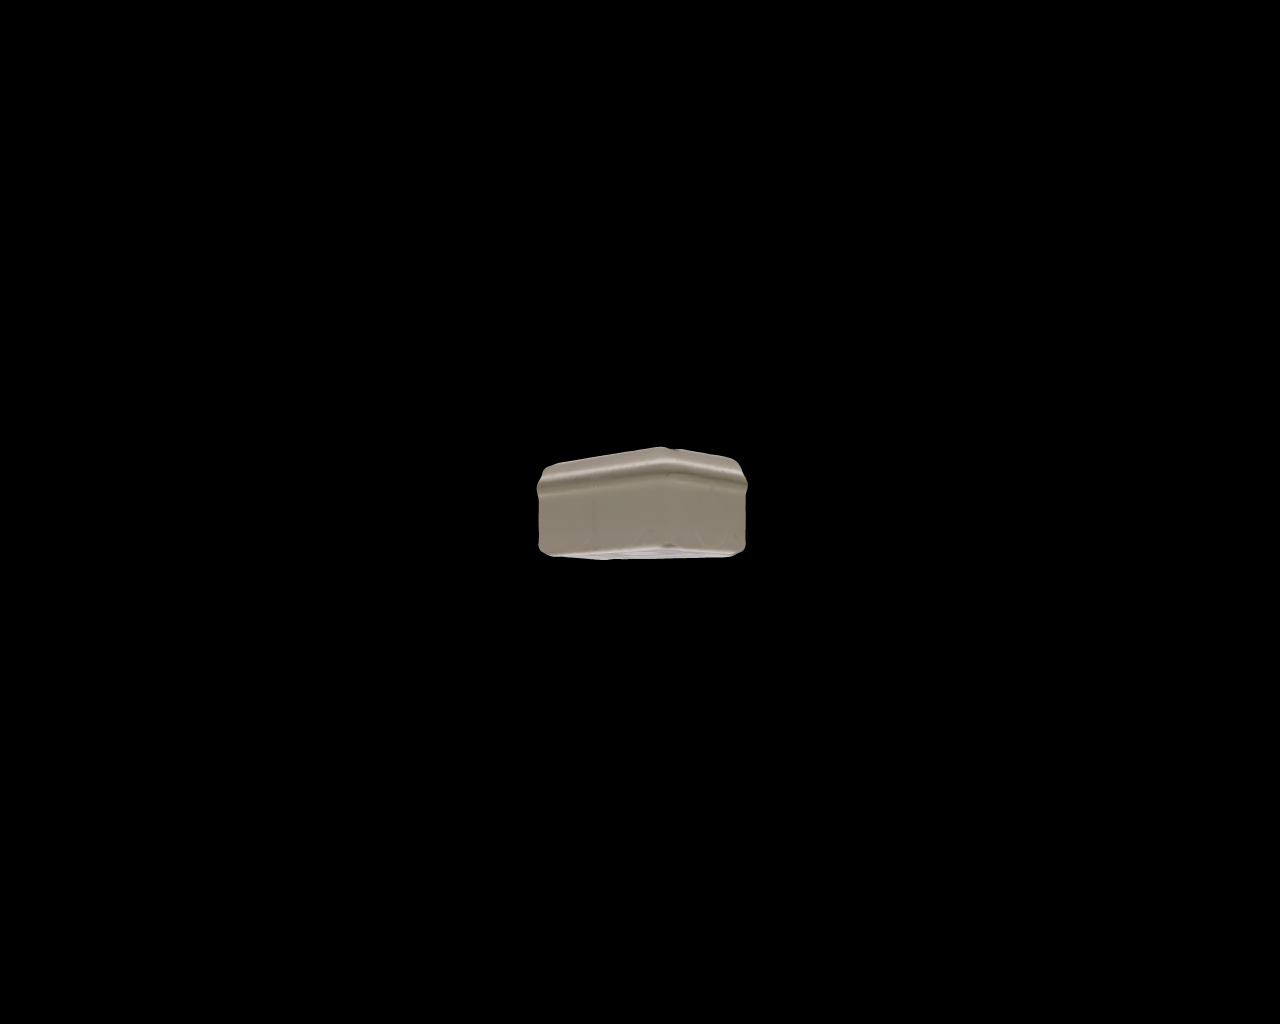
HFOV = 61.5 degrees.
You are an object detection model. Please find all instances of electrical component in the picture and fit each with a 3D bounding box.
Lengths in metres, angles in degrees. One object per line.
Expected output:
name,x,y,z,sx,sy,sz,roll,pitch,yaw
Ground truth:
electrical component,0.001,-0.003,0.650,0.113,0.057,0.078,-5,-8,40
